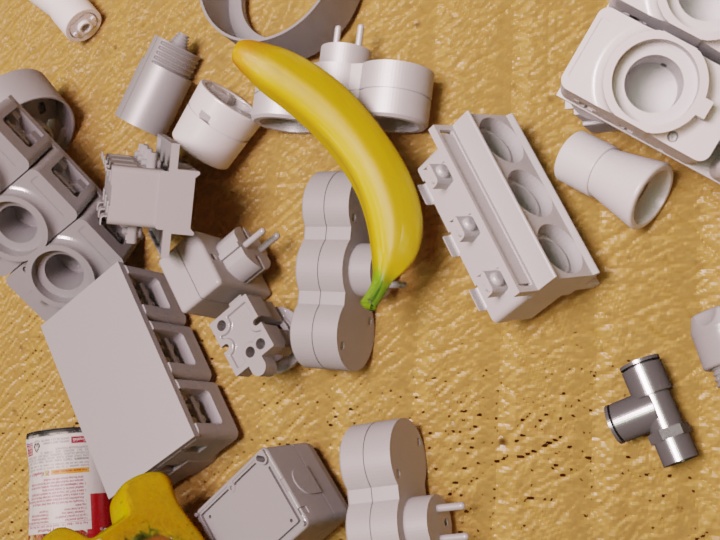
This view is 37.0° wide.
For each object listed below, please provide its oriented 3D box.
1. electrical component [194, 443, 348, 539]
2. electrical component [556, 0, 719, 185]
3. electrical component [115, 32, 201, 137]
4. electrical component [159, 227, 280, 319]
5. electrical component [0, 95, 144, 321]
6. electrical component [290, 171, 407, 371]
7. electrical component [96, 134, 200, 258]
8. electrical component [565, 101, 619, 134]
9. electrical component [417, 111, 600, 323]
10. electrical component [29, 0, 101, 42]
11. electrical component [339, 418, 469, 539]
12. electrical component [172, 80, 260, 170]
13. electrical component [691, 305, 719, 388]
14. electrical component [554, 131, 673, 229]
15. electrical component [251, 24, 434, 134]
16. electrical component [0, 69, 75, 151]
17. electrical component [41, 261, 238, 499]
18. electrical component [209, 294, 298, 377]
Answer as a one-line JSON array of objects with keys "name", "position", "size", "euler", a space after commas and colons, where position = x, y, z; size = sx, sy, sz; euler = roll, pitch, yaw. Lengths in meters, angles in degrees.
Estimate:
[{"name": "electrical component", "position": [-0.062, 0.171, 0.740], "size": [0.096, 0.061, 0.061], "euler": [-46, 63, 24]}, {"name": "electrical component", "position": [0.216, -0.100, 0.586], "size": [0.186, 0.060, 0.105], "euler": [30, 98, 7]}, {"name": "electrical component", "position": [-0.157, -0.150, 0.853], "size": [0.043, 0.043, 0.081], "euler": [31, 97, 30]}, {"name": "electrical component", "position": [-0.091, -0.005, 0.778], "size": [0.077, 0.066, 0.047], "euler": [-38, 66, 19]}, {"name": "electrical component", "position": [-0.257, -0.044, 0.833], "size": [0.089, 0.061, 0.150], "euler": [-35, 108, 20]}, {"name": "electrical component", "position": [0.000, 0.000, 0.734], "size": [0.074, 0.052, 0.138], "euler": [1, 82, 30]}, {"name": "electrical component", "position": [-0.157, -0.058, 0.784], "size": [0.121, 0.063, 0.078], "euler": [-146, 62, -72]}, {"name": "electrical component", "position": [0.156, -0.111, 0.663], "size": [0.066, 0.055, 0.048], "euler": [-3, 80, 29]}, {"name": "electrical component", "position": [0.089, -0.032, 0.681], "size": [0.063, 0.079, 0.121], "euler": [-44, 62, 41]}, {"name": "electrical component", "position": [-0.252, -0.227, 0.921], "size": [0.044, 0.044, 0.065], "euler": [-47, 68, 15]}, {"name": "electrical component", "position": [0.035, 0.163, 0.687], "size": [0.074, 0.052, 0.138], "euler": [-13, 76, 27]}, {"name": "electrical component", "position": [-0.109, -0.109, 0.813], "size": [0.055, 0.055, 0.047], "euler": [44, 107, 28]}, {"name": "electrical component", "position": [0.216, 0.050, 0.609], "size": [0.043, 0.043, 0.062], "euler": [-22, 73, 25]}, {"name": "electrical component", "position": [0.154, -0.059, 0.664], "size": [0.065, 0.044, 0.044], "euler": [34, 99, 34]}, {"name": "electrical component", "position": [-0.012, -0.139, 0.763], "size": [0.138, 0.052, 0.073], "euler": [4, 84, 30]}, {"name": "electrical component", "position": [-0.290, -0.120, 0.894], "size": [0.064, 0.099, 0.099], "euler": [42, 103, 22]}, {"name": "electrical component", "position": [-0.164, 0.083, 0.807], "size": [0.089, 0.062, 0.150], "euler": [-37, 66, 19]}, {"name": "electrical component", "position": [-0.068, 0.048, 0.762], "size": [0.048, 0.055, 0.066], "euler": [-40, 65, 18]}]
